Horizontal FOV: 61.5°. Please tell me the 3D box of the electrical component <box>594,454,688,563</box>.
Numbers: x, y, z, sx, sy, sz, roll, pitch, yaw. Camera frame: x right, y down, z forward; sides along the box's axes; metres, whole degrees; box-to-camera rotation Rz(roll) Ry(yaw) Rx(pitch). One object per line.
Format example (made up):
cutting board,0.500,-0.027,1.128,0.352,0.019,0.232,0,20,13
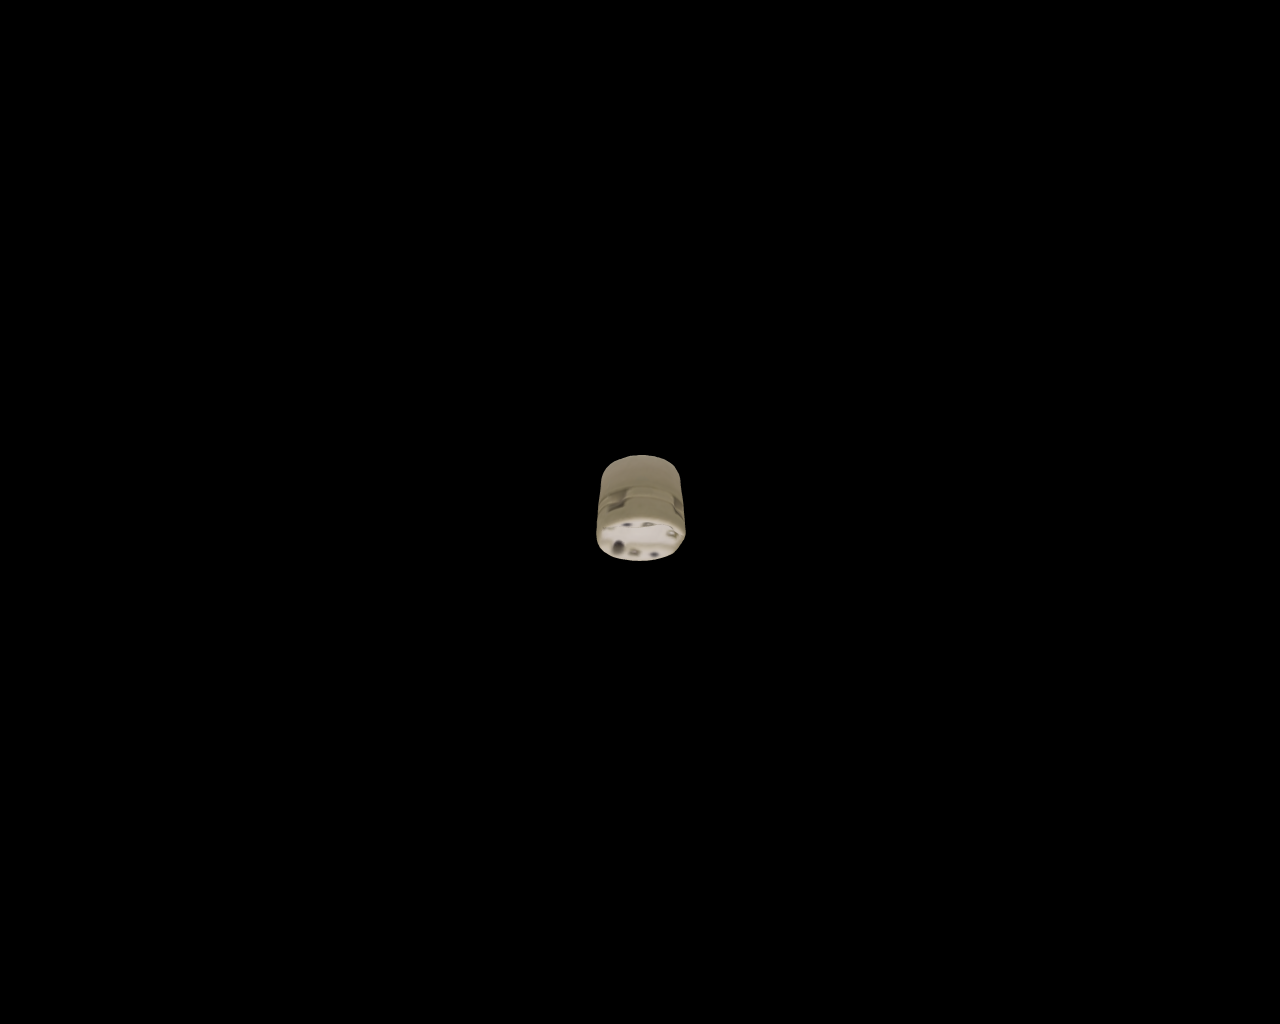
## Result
electrical component,0.001,-0.003,0.650,0.055,0.047,0.055,0,-32,0
